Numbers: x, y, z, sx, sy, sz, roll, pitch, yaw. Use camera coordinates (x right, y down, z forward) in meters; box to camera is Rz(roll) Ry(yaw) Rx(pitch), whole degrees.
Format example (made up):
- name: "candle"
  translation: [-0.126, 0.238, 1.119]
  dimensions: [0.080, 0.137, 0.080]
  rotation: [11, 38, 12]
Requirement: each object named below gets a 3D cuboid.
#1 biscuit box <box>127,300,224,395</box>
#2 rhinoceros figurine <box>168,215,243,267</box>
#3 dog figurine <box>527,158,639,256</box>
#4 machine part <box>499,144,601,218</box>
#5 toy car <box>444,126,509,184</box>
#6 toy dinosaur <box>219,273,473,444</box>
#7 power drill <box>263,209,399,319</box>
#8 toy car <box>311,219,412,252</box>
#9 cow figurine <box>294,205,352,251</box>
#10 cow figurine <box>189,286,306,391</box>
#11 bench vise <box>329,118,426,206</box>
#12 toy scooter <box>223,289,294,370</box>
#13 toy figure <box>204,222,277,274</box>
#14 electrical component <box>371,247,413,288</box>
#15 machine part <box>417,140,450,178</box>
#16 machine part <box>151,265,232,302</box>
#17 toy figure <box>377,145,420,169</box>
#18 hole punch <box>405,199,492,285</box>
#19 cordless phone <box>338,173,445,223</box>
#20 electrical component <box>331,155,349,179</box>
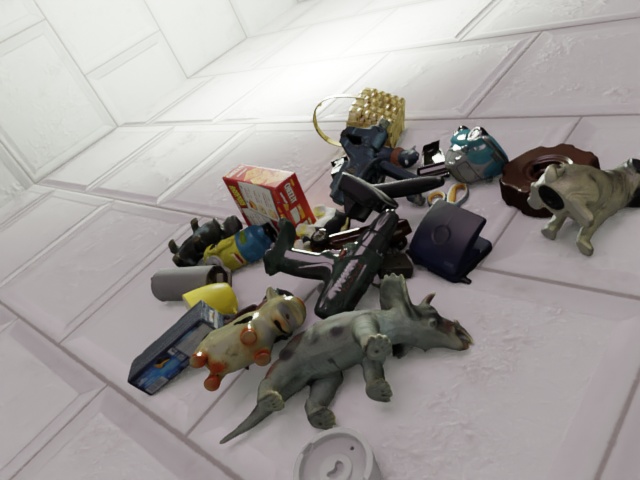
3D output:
- name: "biscuit box"
  translation: [-0.266, 0.201, 0.991]
  dimensions: [0.202, 0.059, 0.063]
  rotation: [-40, 29, 15]
- name: "rhinoceros figurine"
  translation: [-0.273, 0.006, 1.293]
  dimensions: [0.190, 0.112, 0.073]
  rotation: [-36, 48, 7]
- name: "dog figurine"
  translation: [0.447, -0.095, 0.865]
  dimensions: [0.190, 0.172, 0.121]
  rotation: [-40, 45, -8]
- name: "machine part"
  translation: [0.429, -0.116, 1.007]
  dimensions: [0.179, 0.056, 0.179]
  rotation: [-18, 32, 12]
- name: "toy car"
  translation: [0.314, -0.173, 1.130]
  dimensions: [0.103, 0.109, 0.162]
  rotation: [-45, 24, 3]
- name: "toy dinosaur"
  translation: [0.022, 0.176, 0.835]
  dimensions: [0.405, 0.131, 0.192]
  rotation: [-23, 19, 15]
- name: "power drill"
  translation: [0.014, 0.024, 0.980]
  dimensions: [0.207, 0.086, 0.232]
  rotation: [19, 76, 19]
- name: "toy car"
  translation: [0.079, 0.003, 1.053]
  dimensions: [0.202, 0.089, 0.053]
  rotation: [-13, 46, 17]
- name: "cow figurine"
  translation: [-0.002, -0.001, 1.144]
  dimensions: [0.098, 0.068, 0.167]
  rotation: [14, 50, 38]
- name: "cow figurine"
  translation: [-0.108, 0.152, 0.880]
  dimensions: [0.195, 0.085, 0.127]
  rotation: [-30, 18, 10]
- name: "bench vise"
  translation: [0.138, -0.152, 1.189]
  dimensions: [0.241, 0.128, 0.223]
  rotation: [30, 77, 27]
- name: "toy scooter"
  translation: [-0.116, 0.169, 0.971]
  dimensions: [0.184, 0.075, 0.135]
  rotation: [-23, 33, 11]
- name: "toy figure"
  translation: [-0.180, 0.020, 1.225]
  dimensions: [0.180, 0.082, 0.089]
  rotation: [-29, 13, 9]
- name: "electrical component"
  translation: [0.127, 0.054, 0.994]
  dimensions: [0.078, 0.045, 0.102]
  rotation: [-3, 31, -17]
- name: "machine part"
  translation: [0.258, -0.177, 1.232]
  dimensions: [0.084, 0.039, 0.139]
  rotation: [-18, 34, 22]
- name: "machine part"
  translation: [-0.290, 0.098, 1.195]
  dimensions: [0.243, 0.079, 0.079]
  rotation: [-4, 39, 30]
- name: "toy figure"
  translation: [0.176, -0.200, 1.303]
  dimensions: [0.155, 0.057, 0.064]
  rotation: [12, 89, 40]
- name: "hole punch"
  translation: [0.227, 0.000, 0.945]
  dimensions: [0.116, 0.092, 0.142]
  rotation: [-43, 49, -18]
- name: "cordless phone"
  translation: [0.141, -0.096, 1.033]
  dimensions: [0.184, 0.088, 0.146]
  rotation: [-11, -9, 22]
- name: "electrical component"
  translation: [0.058, -0.144, 1.292]
  dimensions: [0.048, 0.074, 0.119]
  rotation: [-20, 29, 12]
